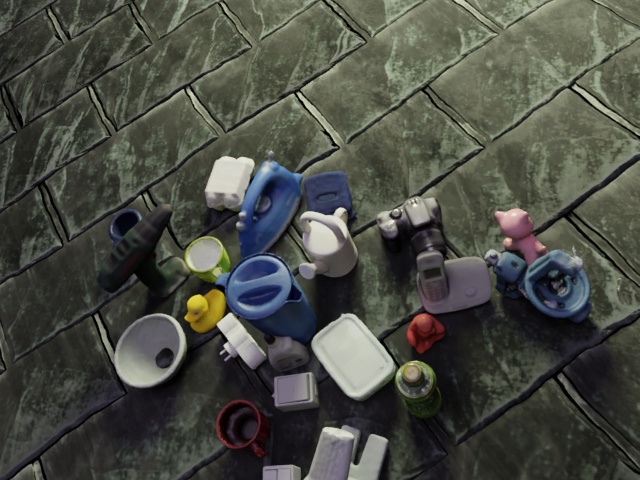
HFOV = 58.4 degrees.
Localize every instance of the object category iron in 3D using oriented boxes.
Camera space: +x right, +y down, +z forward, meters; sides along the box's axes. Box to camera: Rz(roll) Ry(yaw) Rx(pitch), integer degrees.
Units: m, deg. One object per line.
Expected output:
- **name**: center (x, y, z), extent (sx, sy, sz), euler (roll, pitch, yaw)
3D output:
- **iron**: center (-0.141, -0.078, 1.345), extent (0.118, 0.142, 0.258), euler (16, 68, 23)

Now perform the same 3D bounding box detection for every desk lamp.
- **desk lamp**: center (0.028, 0.417, 0.995), extent (0.117, 0.214, 0.203), euler (11, 67, 21)

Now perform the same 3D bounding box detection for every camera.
- **camera**: center (0.206, -0.015, 1.239), extent (0.143, 0.101, 0.136), euler (-20, 59, 5)

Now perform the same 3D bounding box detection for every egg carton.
- **egg carton**: center (-0.226, -0.143, 1.445), extent (0.107, 0.069, 0.150), euler (5, 64, 18)

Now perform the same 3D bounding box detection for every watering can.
- **watering can**: center (0.013, 0.005, 1.228), extent (0.100, 0.194, 0.173), euler (-3, 62, 15)

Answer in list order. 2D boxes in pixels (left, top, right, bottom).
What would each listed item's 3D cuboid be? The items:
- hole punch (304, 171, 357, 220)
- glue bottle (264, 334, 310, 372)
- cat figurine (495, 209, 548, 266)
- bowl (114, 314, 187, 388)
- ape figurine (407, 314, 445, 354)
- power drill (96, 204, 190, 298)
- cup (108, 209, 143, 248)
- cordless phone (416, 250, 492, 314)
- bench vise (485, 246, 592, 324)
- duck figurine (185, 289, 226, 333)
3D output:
- **hole punch**: center (0.023, -0.098, 1.339), extent (0.108, 0.091, 0.101), euler (-11, 61, 10)
- **glue bottle**: center (-0.078, 0.220, 1.152), extent (0.078, 0.173, 0.037), euler (-20, 59, 5)
- **cat figurine**: center (0.416, -0.011, 1.168), extent (0.067, 0.118, 0.127), euler (-33, 59, -3)
- **bowl**: center (-0.363, 0.254, 1.272), extent (0.167, 0.075, 0.167), euler (-6, 62, 12)
- **ape figurine**: center (0.209, 0.178, 1.142), extent (0.077, 0.092, 0.076), euler (-4, 62, 14)
- **power drill**: center (-0.388, 0.042, 1.312), extent (0.230, 0.209, 0.075), euler (-46, 61, -10)
- **cup**: center (-0.467, -0.005, 1.425), extent (0.091, 0.095, 0.118), euler (6, 65, 19)
- **cordless phone**: center (0.261, 0.069, 1.130), extent (0.147, 0.185, 0.094), euler (-16, 60, 7)
- **bench vise**: center (0.405, 0.072, 1.068), extent (0.206, 0.220, 0.121), euler (10, 66, 20)
- **duck figurine**: center (-0.264, 0.151, 1.291), extent (0.077, 0.086, 0.105), euler (26, 73, 26)
